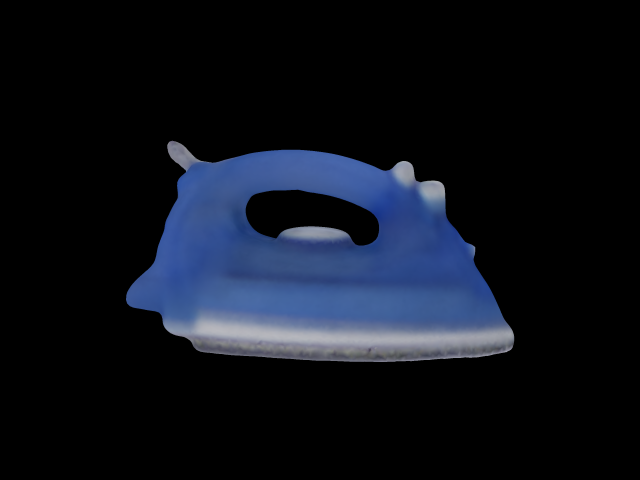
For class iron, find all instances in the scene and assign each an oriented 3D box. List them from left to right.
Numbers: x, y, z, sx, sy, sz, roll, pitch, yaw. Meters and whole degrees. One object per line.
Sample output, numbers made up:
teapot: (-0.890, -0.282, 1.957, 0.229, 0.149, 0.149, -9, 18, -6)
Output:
iron: (0.004, 0.001, 0.400, 0.258, 0.141, 0.119, 1, 7, 9)
